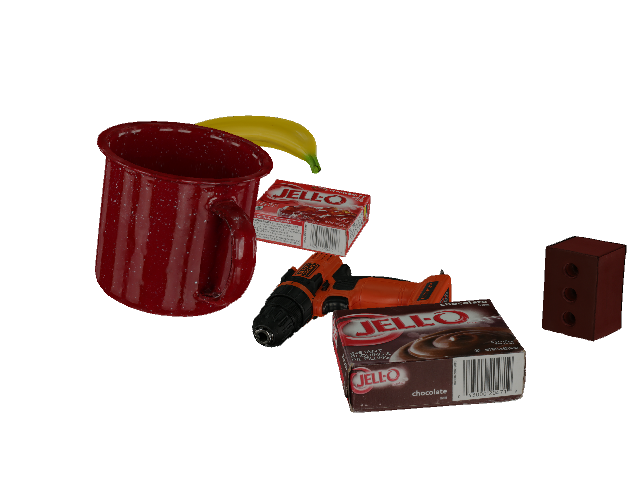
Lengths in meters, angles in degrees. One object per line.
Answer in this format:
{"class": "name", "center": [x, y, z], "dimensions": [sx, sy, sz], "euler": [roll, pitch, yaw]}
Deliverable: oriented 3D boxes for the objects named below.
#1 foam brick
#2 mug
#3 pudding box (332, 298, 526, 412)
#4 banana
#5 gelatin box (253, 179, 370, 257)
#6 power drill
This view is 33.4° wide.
{"class": "foam brick", "center": [0.228, 0.041, 0.924], "dimensions": [0.053, 0.078, 0.051], "euler": [12, 20, 40]}
{"class": "mug", "center": [-0.070, -0.007, 0.569], "dimensions": [0.093, 0.081, 0.117], "euler": [-8, 29, -39]}
{"class": "pudding box", "center": [0.067, 0.073, 0.695], "dimensions": [0.113, 0.039, 0.090], "euler": [-2, 19, -5]}
{"class": "banana", "center": [-0.086, -0.124, 1.287], "dimensions": [0.198, 0.037, 0.069], "euler": [8, 40, 15]}
{"class": "gelatin box", "center": [-0.010, -0.021, 0.906], "dimensions": [0.089, 0.030, 0.073], "euler": [11, 27, 15]}
{"class": "power drill", "center": [0.037, 0.072, 1.156], "dimensions": [0.188, 0.057, 0.184], "euler": [9, 29, 21]}
